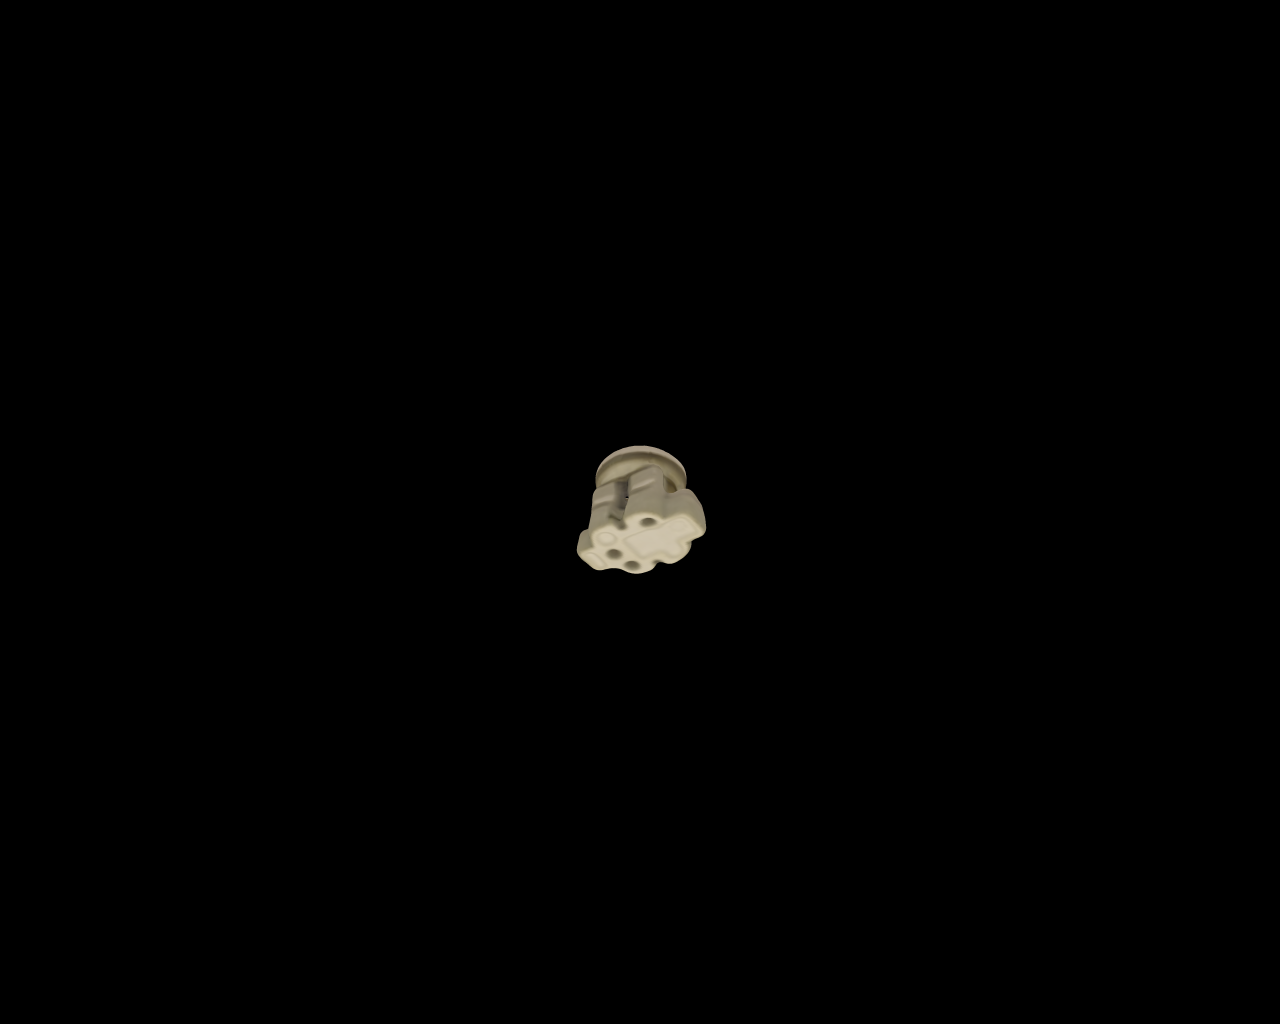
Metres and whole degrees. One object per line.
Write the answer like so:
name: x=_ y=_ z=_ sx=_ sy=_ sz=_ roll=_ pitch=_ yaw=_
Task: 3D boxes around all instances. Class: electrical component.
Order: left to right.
electrical component: x=0.001 y=-0.003 z=0.650 sx=0.078 sy=0.057 sz=0.058 roll=-22 pitch=-45 yaw=24
